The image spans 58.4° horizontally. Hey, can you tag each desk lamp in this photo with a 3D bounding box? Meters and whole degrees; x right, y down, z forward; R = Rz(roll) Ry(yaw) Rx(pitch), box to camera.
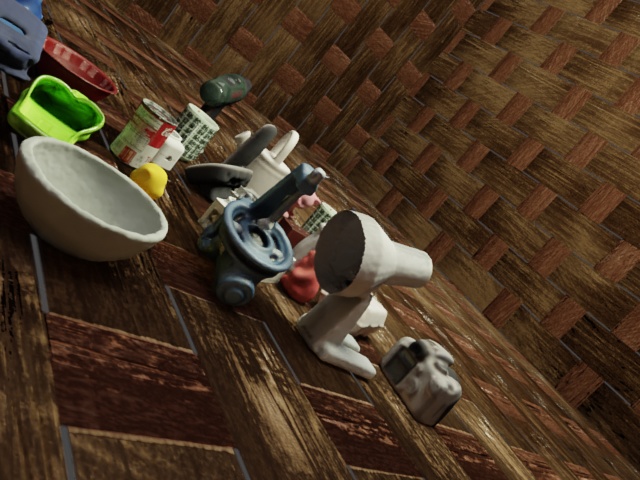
[{"bbox_3d":[0.058,0.078,0.860,0.204,0.213,0.117,32,14,-39],"label":"desk lamp"}]

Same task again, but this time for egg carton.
[{"bbox_3d":[0.059,0.127,1.052,0.107,0.069,0.151,45,12,22],"label":"egg carton"}]

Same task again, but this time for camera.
[{"bbox_3d":[0.198,0.241,0.988,0.137,0.100,0.142,32,13,-37],"label":"camera"}]

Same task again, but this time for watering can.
[{"bbox_3d":[-0.122,-0.176,1.309,0.174,0.194,0.100,31,14,-40],"label":"watering can"}]

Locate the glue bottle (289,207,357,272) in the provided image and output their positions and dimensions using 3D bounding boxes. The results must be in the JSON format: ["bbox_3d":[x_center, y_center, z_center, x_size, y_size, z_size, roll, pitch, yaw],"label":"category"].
[{"bbox_3d":[0.010,0.004,1.098,0.078,0.173,0.037,36,12,-24],"label":"glue bottle"}]

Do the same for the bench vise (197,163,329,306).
[{"bbox_3d":[-0.089,-0.039,0.806,0.122,0.219,0.206,30,15,-45],"label":"bench vise"}]

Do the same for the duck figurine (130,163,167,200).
[{"bbox_3d":[-0.237,-0.062,0.746,0.077,0.086,0.105,41,11,2],"label":"duck figurine"}]

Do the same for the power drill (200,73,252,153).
[{"bbox_3d":[-0.251,-0.305,1.344,0.076,0.208,0.229,40,11,-4],"label":"power drill"}]

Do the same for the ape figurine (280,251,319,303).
[{"bbox_3d":[-0.024,0.056,0.988,0.076,0.092,0.078,45,12,24],"label":"ape figurine"}]

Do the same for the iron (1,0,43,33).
[{"bbox_3d":[-0.554,-0.428,0.975,0.118,0.141,0.259,44,11,18],"label":"iron"}]

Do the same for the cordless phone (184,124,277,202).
[{"bbox_3d":[-0.168,-0.167,1.136,0.094,0.185,0.148,41,11,5],"label":"cordless phone"}]

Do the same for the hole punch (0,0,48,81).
[{"bbox_3d":[-0.493,-0.324,0.906,0.109,0.091,0.100,31,14,-42],"label":"hole punch"}]

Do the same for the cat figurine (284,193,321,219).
[{"bbox_3d":[-0.065,-0.118,1.477,0.127,0.117,0.067,44,11,18],"label":"cat figurine"}]

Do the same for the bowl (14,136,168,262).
[{"bbox_3d":[-0.250,-0.030,0.603,0.168,0.074,0.167,39,11,-9],"label":"bowl"}]
